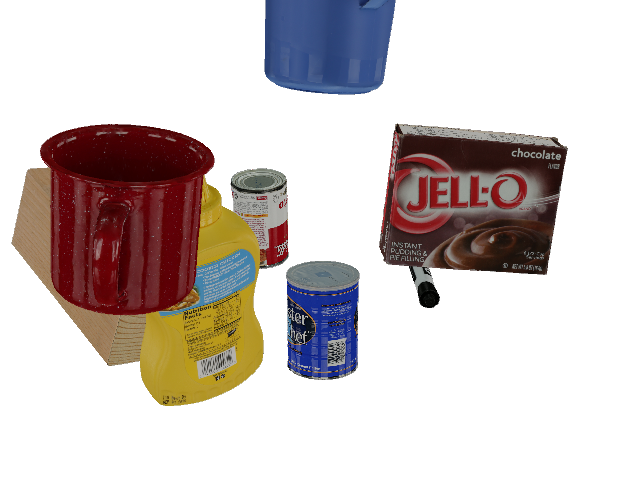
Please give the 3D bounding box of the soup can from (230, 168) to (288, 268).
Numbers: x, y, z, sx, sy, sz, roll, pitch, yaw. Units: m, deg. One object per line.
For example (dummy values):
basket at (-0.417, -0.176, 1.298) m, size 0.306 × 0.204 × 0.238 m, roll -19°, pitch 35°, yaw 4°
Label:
soup can at (-0.073, -0.027, 1.269) m, size 0.068 × 0.102 × 0.068 m, roll 0°, pitch 27°, yaw 0°

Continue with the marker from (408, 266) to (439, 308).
marker at (0.096, 0.032, 1.014) m, size 0.020 × 0.020 × 0.121 m, roll 0°, pitch 22°, yaw -3°

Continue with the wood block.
wood block at (-0.205, 0.018, 1.022) m, size 0.090 × 0.091 × 0.206 m, roll -5°, pitch 34°, yaw -42°

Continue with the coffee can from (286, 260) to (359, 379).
coffee can at (0.003, 0.111, 1.507) m, size 0.103 × 0.140 × 0.103 m, roll 0°, pitch 19°, yaw 0°

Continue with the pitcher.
pitcher at (0.018, -0.251, 0.918) m, size 0.145 × 0.243 × 0.149 m, roll 7°, pitch 16°, yaw 7°

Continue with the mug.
mug at (-0.107, -0.006, 0.582) m, size 0.093 × 0.081 × 0.117 m, roll 4°, pitch 24°, yaw -6°

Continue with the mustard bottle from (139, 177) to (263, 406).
mustard bottle at (-0.090, 0.030, 0.784) m, size 0.096 × 0.192 × 0.058 m, roll -19°, pitch 42°, yaw -25°

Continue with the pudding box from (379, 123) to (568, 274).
pudding box at (0.100, -0.028, 0.713) m, size 0.113 × 0.090 × 0.039 m, roll 3°, pitch 21°, yaw -5°
